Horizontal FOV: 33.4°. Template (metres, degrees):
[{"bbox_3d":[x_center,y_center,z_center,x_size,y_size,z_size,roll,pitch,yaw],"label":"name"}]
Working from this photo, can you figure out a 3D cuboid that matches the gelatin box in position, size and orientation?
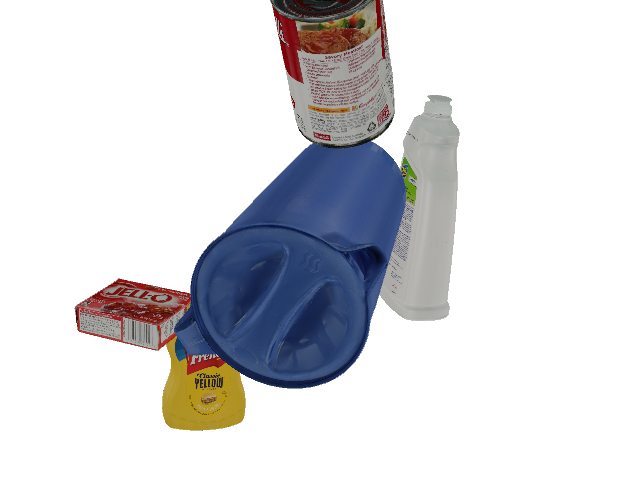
[{"bbox_3d":[-0.169,0.066,0.983,0.089,0.030,0.073,11,22,21],"label":"gelatin box"}]

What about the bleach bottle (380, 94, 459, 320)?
[{"bbox_3d":[0.122,-0.040,1.234,0.068,0.251,0.103,-1,22,-22],"label":"bleach bottle"}]

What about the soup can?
[{"bbox_3d":[0.010,-0.117,0.671,0.068,0.068,0.102,0,-44,11],"label":"soup can"}]

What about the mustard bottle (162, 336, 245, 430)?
[{"bbox_3d":[-0.131,0.123,1.234,0.096,0.192,0.058,0,19,-15],"label":"mustard bottle"}]

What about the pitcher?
[{"bbox_3d":[-0.012,0.006,0.860,0.149,0.145,0.242,17,27,7],"label":"pitcher"}]
